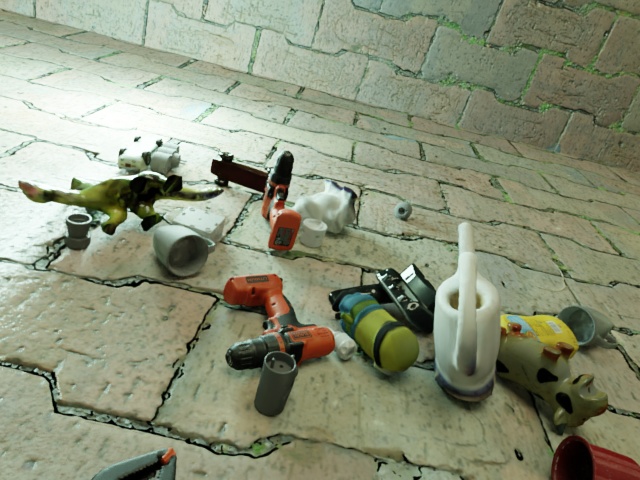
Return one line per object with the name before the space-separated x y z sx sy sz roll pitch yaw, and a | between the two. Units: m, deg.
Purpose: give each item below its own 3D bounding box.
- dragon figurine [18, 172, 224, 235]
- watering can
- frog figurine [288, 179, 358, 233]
dragon figurine | -0.424 -0.110 1.101 0.244 0.121 0.413 20 17 27
watering can | 0.250 0.117 0.874 0.104 0.221 0.354 2 23 15
frog figurine | 0.004 -0.063 1.253 0.161 0.120 0.139 -39 60 -16
